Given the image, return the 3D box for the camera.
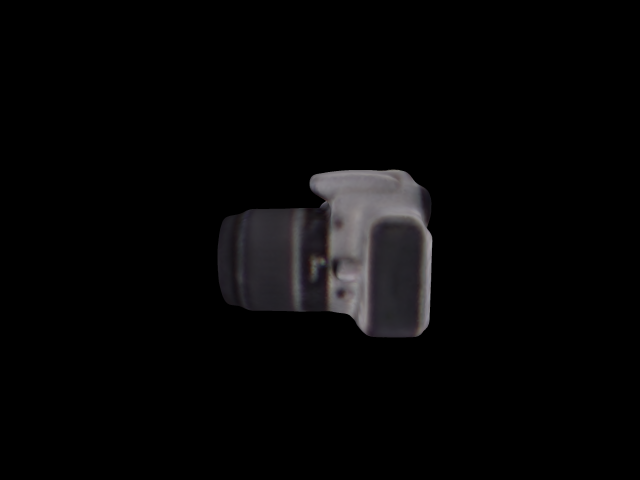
[{"bbox_3d":[0.004,0.001,0.400,0.137,0.101,0.143,0,7,0],"label":"camera"}]
